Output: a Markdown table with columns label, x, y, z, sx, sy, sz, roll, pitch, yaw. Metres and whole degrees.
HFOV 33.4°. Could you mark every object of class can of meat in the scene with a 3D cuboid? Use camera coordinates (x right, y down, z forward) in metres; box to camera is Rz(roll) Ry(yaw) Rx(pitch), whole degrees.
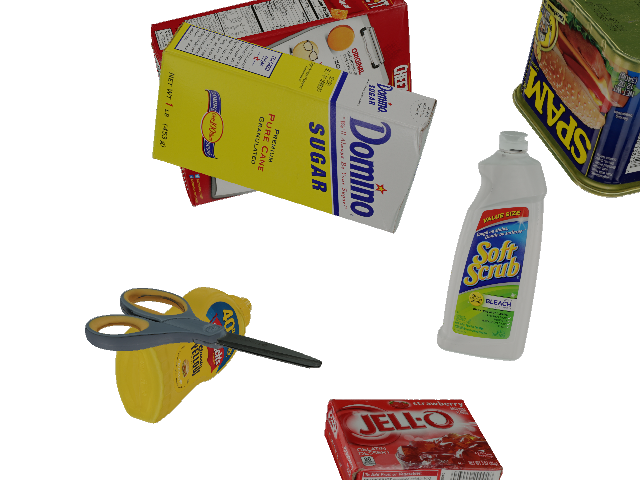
| label | x | y | z | sx | sy | sz | roll | pitch | yaw |
| --- | --- | --- | --- | --- | --- | --- | --- | --- | --- |
| can of meat | 0.151 | -0.088 | 0.565 | 0.057 | 0.084 | 0.102 | -12 | 48 | -16 |

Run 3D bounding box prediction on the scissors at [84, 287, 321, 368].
| label | x | y | z | sx | sy | sz | roll | pitch | yaw |
| --- | --- | --- | --- | --- | --- | --- | --- | --- | --- |
| scissors | -0.101 | 0.077 | 0.809 | 0.096 | 0.016 | 0.202 | -22 | 30 | -38 |

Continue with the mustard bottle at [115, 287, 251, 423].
| label | x | y | z | sx | sy | sz | roll | pitch | yaw |
| --- | --- | --- | --- | --- | --- | --- | --- | --- | --- |
| mustard bottle | -0.127 | 0.101 | 1.078 | 0.058 | 0.096 | 0.191 | 10 | 24 | 26 |

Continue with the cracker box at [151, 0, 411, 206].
| label | x | y | z | sx | sy | sz | roll | pitch | yaw |
| --- | --- | --- | --- | --- | --- | --- | --- | --- | --- |
| cracker box | -0.030 | -0.133 | 0.947 | 0.213 | 0.164 | 0.072 | -15 | 44 | -7 |

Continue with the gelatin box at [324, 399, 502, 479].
| label | x | y | z | sx | sy | sz | roll | pitch | yaw |
| --- | --- | --- | --- | --- | --- | --- | --- | --- | --- |
| gelatin box | 0.053 | 0.123 | 0.629 | 0.089 | 0.030 | 0.073 | 3 | 23 | -13 |

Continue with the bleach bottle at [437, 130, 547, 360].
| label | x | y | z | sx | sy | sz | roll | pitch | yaw |
| --- | --- | --- | --- | --- | --- | --- | --- | --- | --- |
| bleach bottle | 0.193 | 0.003 | 1.186 | 0.103 | 0.251 | 0.068 | 8 | 17 | 16 |

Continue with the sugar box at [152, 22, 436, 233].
| label | x | y | z | sx | sy | sz | roll | pitch | yaw |
| --- | --- | --- | --- | --- | --- | --- | --- | --- | --- |
| sugar box | -0.020 | -0.073 | 0.710 | 0.176 | 0.093 | 0.048 | 19 | 44 | 6 |
